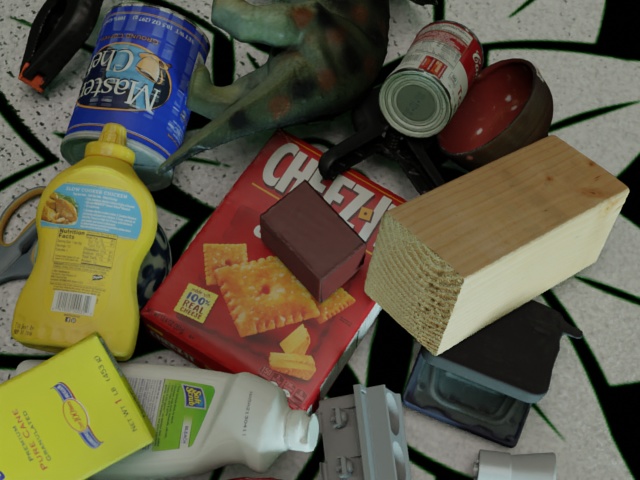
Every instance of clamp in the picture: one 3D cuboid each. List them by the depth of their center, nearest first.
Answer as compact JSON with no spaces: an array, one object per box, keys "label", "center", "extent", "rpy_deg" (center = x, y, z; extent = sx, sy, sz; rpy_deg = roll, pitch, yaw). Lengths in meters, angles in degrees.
[{"label":"clamp","center":[0.073,-0.085,0.954],"extent":[0.120,0.039,0.171],"rpy_deg":[28,41,-4]},{"label":"clamp","center":[-0.222,-0.238,1.013],"extent":[0.165,0.036,0.210],"rpy_deg":[4,68,49]}]

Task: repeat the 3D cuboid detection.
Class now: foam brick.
[{"label":"foam brick","center":[-0.006,0.001,0.871],"extent":[0.051,0.053,0.078],"rpy_deg":[-38,74,-16]}]

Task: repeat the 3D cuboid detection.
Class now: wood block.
[{"label":"wood block","center":[0.146,-0.001,0.882],"extent":[0.205,0.091,0.090],"rpy_deg":[-25,54,-34]}]

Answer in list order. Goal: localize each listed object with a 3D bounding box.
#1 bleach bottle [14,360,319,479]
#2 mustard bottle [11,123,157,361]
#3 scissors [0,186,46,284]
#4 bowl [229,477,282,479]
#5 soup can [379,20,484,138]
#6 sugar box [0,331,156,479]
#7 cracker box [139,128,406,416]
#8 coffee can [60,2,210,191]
[{"label":"bleach bottle","center":[-0.126,0.151,0.847],"extent":[0.251,0.068,0.102],"rpy_deg":[2,74,17]},{"label":"mustard bottle","center":[-0.183,-0.003,0.863],"extent":[0.096,0.058,0.191],"rpy_deg":[8,76,1]},{"label":"scissors","center":[-0.281,0.043,0.950],"extent":[0.096,0.016,0.201],"rpy_deg":[25,71,9]},{"label":"bowl","center":[-0.063,0.244,0.827],"extent":[0.162,0.055,0.162],"rpy_deg":[-5,109,-16]},{"label":"soup can","center":[0.099,-0.143,0.946],"extent":[0.068,0.069,0.102],"rpy_deg":[24,42,9]},{"label":"sugar box","center":[-0.220,0.149,0.787],"extent":[0.176,0.048,0.093],"rpy_deg":[-29,91,-7]},{"label":"cracker box","center":[-0.027,0.031,0.926],"extent":[0.164,0.072,0.213],"rpy_deg":[31,71,11]},{"label":"coffee can","center":[-0.166,-0.129,0.971],"extent":[0.103,0.103,0.140],"rpy_deg":[11,69,4]}]
